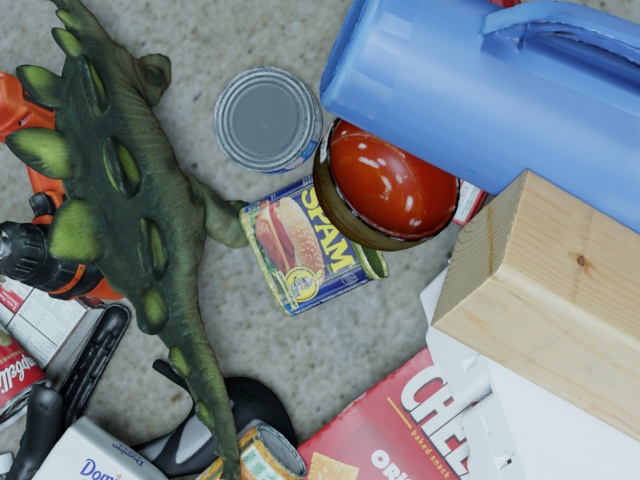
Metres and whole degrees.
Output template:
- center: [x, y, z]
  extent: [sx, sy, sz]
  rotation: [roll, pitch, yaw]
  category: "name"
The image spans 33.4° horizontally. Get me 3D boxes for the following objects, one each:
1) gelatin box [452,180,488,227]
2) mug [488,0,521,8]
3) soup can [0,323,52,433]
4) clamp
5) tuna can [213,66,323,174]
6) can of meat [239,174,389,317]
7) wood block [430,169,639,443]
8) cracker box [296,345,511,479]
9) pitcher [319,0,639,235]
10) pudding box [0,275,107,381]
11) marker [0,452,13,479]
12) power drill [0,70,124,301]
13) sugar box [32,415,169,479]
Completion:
- center: [0.094, -0.060, 0.837]
  extent: [0.089, 0.030, 0.073]
  rotation: [27, 95, 14]
  category: "gelatin box"
- center: [0.093, -0.189, 0.808]
  extent: [0.117, 0.093, 0.081]
  rotation: [-18, 90, 5]
  category: "mug"
- center: [-0.278, 0.101, 0.872]
  extent: [0.068, 0.068, 0.102]
  rotation: [-45, 82, 10]
  category: "soup can"
- center: [-0.223, 0.163, 0.864]
  extent: [0.036, 0.164, 0.210]
  rotation: [27, 105, 1]
  category: "clamp"
- center: [-0.042, -0.097, 0.871]
  extent: [0.086, 0.033, 0.086]
  rotation: [0, 89, 14]
  category: "tuna can"
- center: [-0.006, 0.001, 0.849]
  extent: [0.084, 0.057, 0.102]
  rotation: [-25, 82, 16]
  category: "can of meat"
- center: [0.191, 0.054, 0.709]
  extent: [0.206, 0.090, 0.090]
  rotation: [30, 52, -8]
  category: "wood block"
- center: [0.064, 0.199, 0.818]
  extent: [0.214, 0.072, 0.164]
  rotation: [-40, 80, 11]
  category: "cracker box"
- center: [0.131, -0.099, 0.727]
  extent: [0.242, 0.145, 0.149]
  rotation: [23, 105, -9]
  category: "pitcher"
- center: [-0.254, 0.073, 0.921]
  extent: [0.090, 0.039, 0.113]
  rotation: [39, 100, 9]
  category: "pudding box"
- center: [-0.265, 0.247, 0.932]
  extent: [0.020, 0.020, 0.121]
  rotation: [-15, 85, 14]
  category: "marker"
- center: [-0.229, -0.040, 0.853]
  extent: [0.057, 0.184, 0.188]
  rotation: [-28, 73, 11]
  category: "power drill"
- center: [-0.197, 0.231, 0.811]
  extent: [0.093, 0.048, 0.176]
  rotation: [37, 95, 1]
  category: "sugar box"
